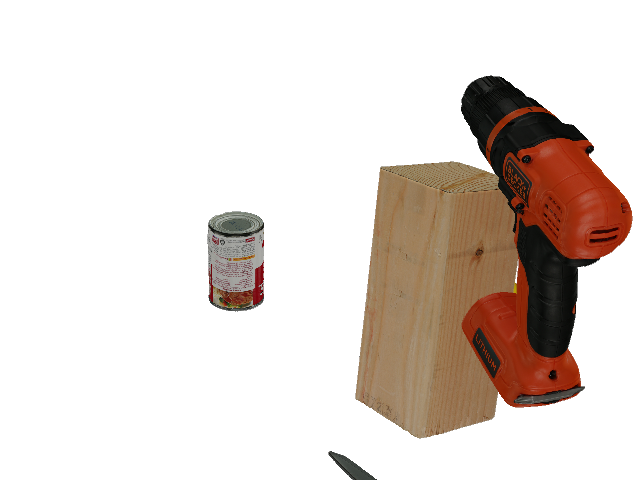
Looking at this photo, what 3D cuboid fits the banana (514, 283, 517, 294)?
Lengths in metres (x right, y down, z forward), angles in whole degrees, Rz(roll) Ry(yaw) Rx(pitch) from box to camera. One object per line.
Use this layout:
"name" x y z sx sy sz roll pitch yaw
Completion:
"banana" 0.173 0.059 1.114 0.069 0.037 0.198 -37 40 -11

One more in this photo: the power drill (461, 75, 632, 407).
"power drill" 0.134 0.002 0.712 0.057 0.188 0.184 -9 36 -11

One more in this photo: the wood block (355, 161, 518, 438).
"wood block" 0.099 0.046 0.890 0.090 0.206 0.090 -7 20 -36

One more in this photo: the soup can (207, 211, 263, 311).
"soup can" -0.101 0.024 1.281 0.068 0.102 0.068 1 25 -1

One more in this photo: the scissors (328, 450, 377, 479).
"scissors" 0.085 0.154 0.525 0.096 0.016 0.202 -2 23 -23
